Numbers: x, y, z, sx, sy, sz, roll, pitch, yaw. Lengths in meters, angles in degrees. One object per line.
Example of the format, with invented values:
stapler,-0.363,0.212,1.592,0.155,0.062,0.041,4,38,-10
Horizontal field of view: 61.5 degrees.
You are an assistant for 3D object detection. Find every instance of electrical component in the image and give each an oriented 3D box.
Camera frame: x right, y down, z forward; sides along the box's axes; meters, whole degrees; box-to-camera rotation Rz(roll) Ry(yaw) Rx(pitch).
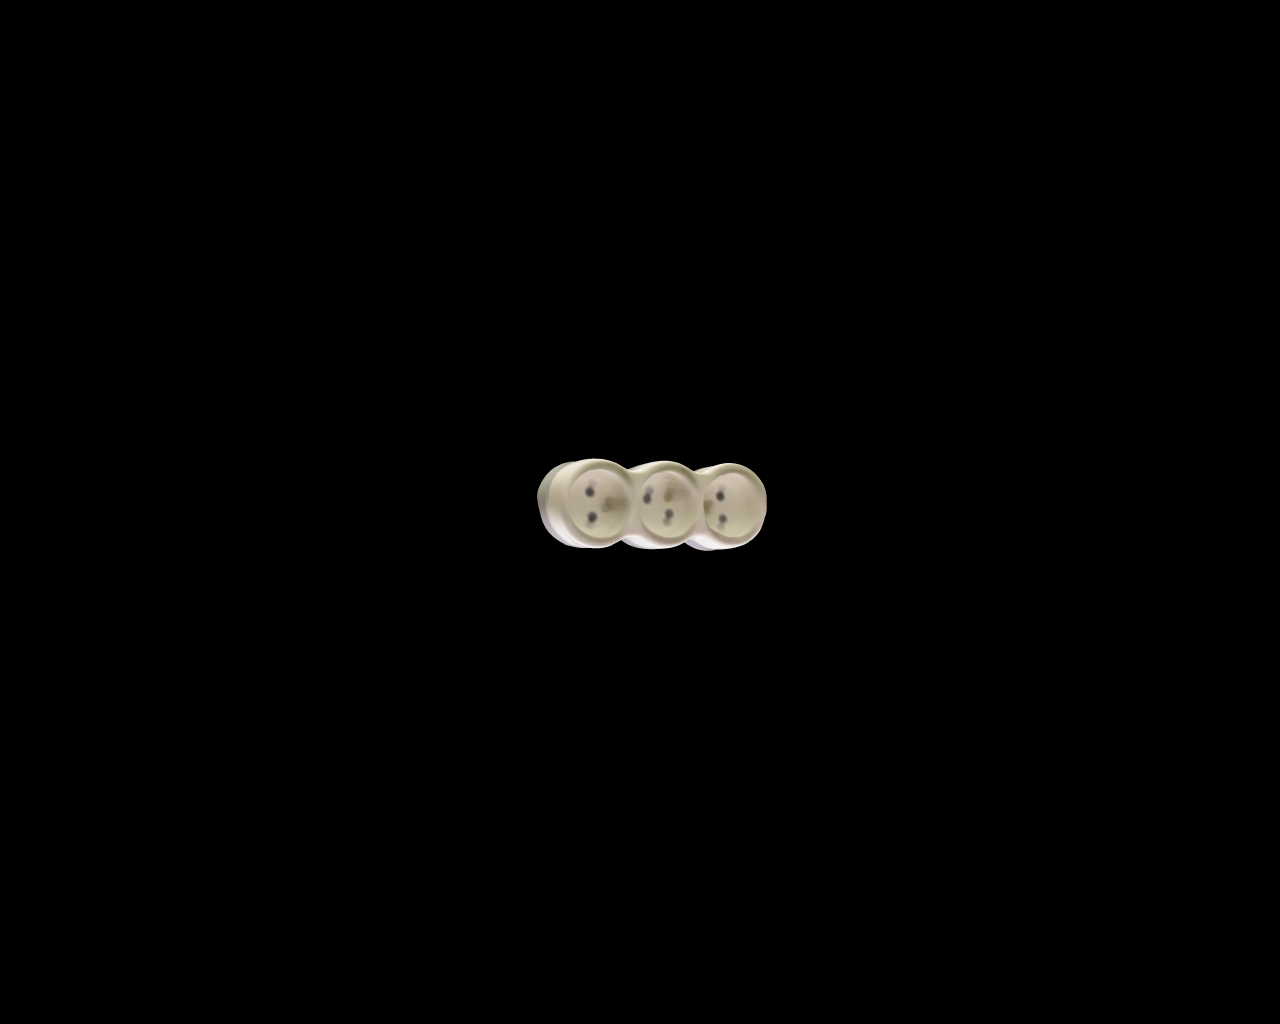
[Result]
electrical component,0.001,-0.003,0.650,0.138,0.052,0.073,2,-3,-27
